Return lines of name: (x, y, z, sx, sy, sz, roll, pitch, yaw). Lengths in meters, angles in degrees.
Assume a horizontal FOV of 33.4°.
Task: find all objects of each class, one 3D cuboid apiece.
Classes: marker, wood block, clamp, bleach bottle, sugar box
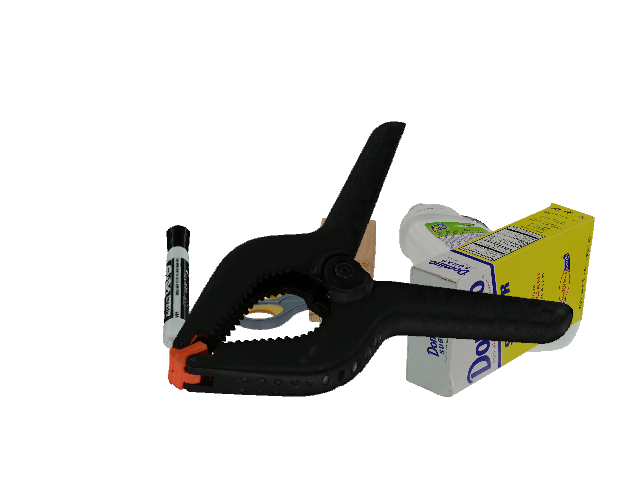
marker: (-0.109, 0.032, 0.809, 0.020, 0.020, 0.121, 0, 43, -7)
wood block: (0.037, 0.044, 1.650, 0.091, 0.090, 0.206, 3, 23, 4)
clamp: (0.009, 0.017, 0.571, 0.209, 0.165, 0.036, -19, -32, -22)
bleach bottle: (0.144, 0.020, 1.007, 0.102, 0.068, 0.251, 0, 21, -16)
sugar box: (0.136, 0.041, 0.789, 0.048, 0.093, 0.175, 20, 30, 38)

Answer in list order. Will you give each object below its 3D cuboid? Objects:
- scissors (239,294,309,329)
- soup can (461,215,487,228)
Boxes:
scissors: (-0.013, 0.077, 1.189, 0.201, 0.016, 0.096, 5, 23, -2)
soup can: (0.161, 0.031, 1.257, 0.068, 0.102, 0.068, 0, 38, 0)
